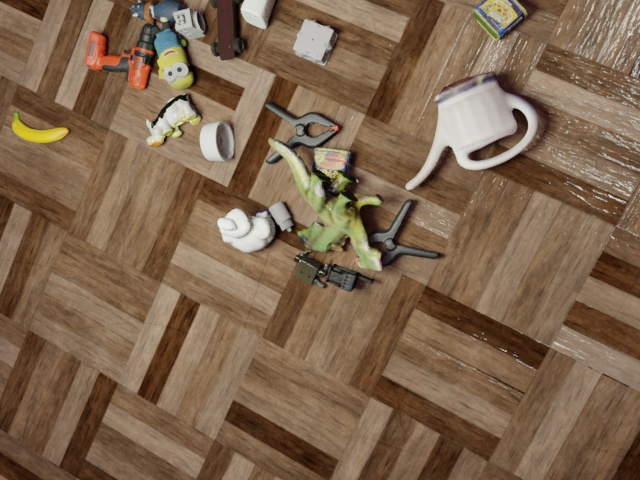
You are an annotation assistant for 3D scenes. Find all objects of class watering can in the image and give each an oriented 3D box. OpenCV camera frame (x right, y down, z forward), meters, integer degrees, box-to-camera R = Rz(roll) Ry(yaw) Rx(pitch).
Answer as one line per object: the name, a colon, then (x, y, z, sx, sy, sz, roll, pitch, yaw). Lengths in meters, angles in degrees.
watering can: (0.342, -0.268, 1.248, 0.346, 0.104, 0.225, -21, 88, 11)

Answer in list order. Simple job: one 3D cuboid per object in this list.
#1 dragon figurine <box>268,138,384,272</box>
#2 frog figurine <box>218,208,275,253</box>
dragon figurine: (0.004, -0.066, 1.303, 0.413, 0.124, 0.238, 35, 125, 14)
frog figurine: (-0.193, -0.023, 1.338, 0.137, 0.160, 0.122, -2, 95, 12)
